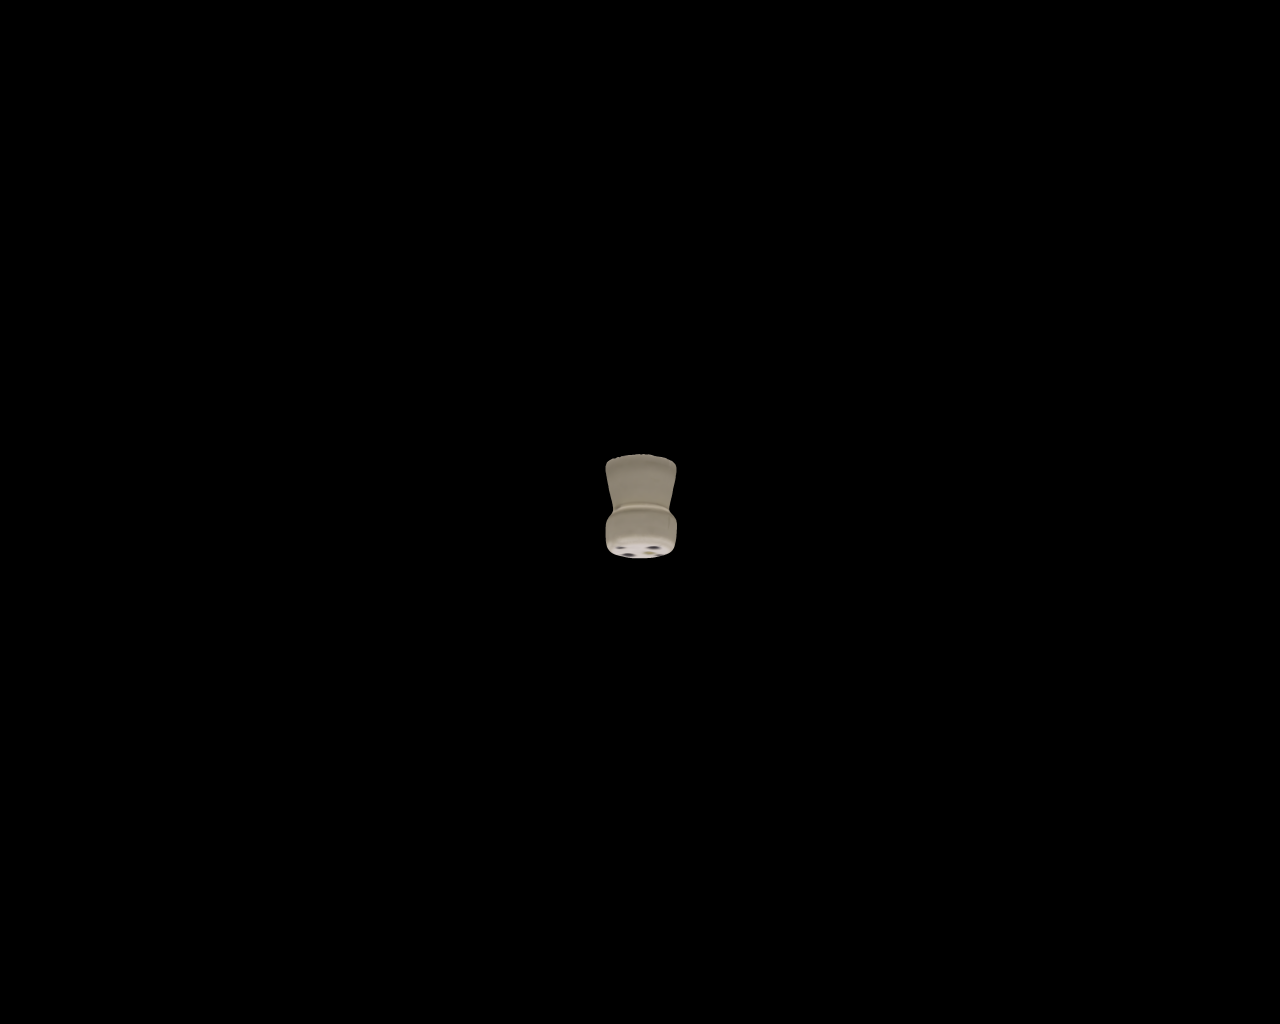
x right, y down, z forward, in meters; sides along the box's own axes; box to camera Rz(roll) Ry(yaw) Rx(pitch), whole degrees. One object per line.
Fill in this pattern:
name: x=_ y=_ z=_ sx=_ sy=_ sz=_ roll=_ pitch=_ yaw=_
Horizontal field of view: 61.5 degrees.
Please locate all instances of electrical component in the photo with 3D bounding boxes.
electrical component: x=0.001 y=-0.003 z=0.650 sx=0.045 sy=0.055 sz=0.045 roll=0 pitch=-17 yaw=0
